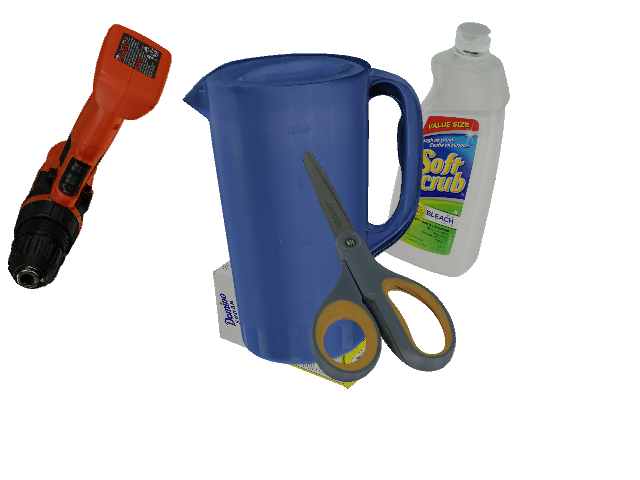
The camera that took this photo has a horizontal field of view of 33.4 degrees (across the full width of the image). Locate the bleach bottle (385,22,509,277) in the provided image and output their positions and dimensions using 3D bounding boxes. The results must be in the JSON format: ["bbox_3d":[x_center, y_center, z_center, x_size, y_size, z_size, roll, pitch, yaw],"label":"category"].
[{"bbox_3d":[0.120,-0.089,1.016,0.103,0.251,0.068,23,40,23],"label":"bleach bottle"}]

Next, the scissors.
[{"bbox_3d":[0.007,0.018,0.690,0.096,0.016,0.202,-27,52,-20],"label":"scissors"}]

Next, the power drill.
[{"bbox_3d":[-0.193,-0.070,0.870,0.057,0.188,0.184,27,32,-20],"label":"power drill"}]

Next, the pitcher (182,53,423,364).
[{"bbox_3d":[-0.009,-0.028,0.871,0.144,0.243,0.149,-21,26,-38],"label":"pitcher"}]

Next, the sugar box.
[{"bbox_3d":[-0.032,0.086,1.149,0.176,0.093,0.048,20,38,32],"label":"sugar box"}]
